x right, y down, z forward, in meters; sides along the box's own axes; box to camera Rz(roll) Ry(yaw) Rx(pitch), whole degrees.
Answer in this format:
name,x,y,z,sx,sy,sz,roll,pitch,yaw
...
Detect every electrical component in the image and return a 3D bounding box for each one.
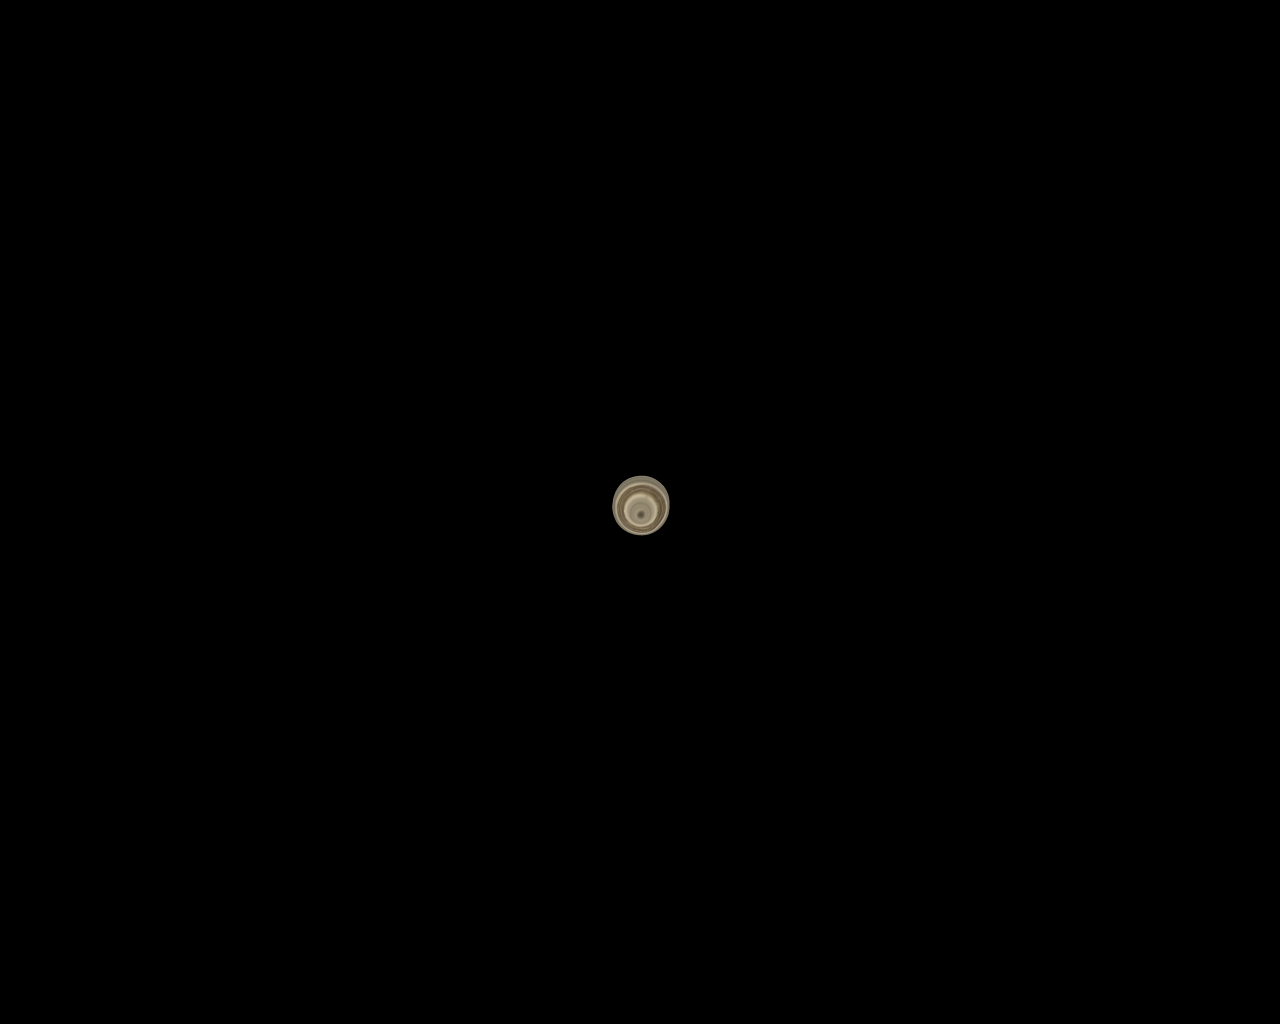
name,x,y,z,sx,sy,sz,roll,pitch,yaw
electrical component,0.001,-0.003,0.650,0.035,0.035,0.061,0,8,0
